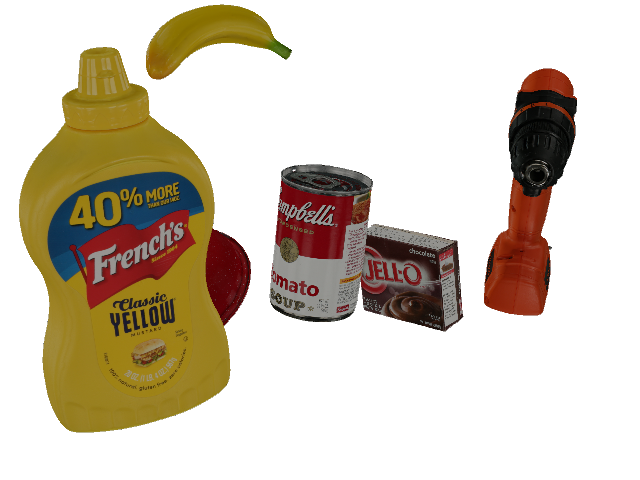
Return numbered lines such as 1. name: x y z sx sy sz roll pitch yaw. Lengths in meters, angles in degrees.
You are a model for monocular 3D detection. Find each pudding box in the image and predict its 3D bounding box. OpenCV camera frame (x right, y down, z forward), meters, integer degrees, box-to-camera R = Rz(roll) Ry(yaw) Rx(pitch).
1. pudding box: 0.091 0.037 1.105 0.114 0.090 0.039 11 28 40

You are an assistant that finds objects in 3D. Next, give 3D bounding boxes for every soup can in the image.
1. soup can: -0.001 0.001 0.794 0.068 0.102 0.068 6 19 -2

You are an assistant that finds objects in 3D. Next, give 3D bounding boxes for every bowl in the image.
1. bowl: -0.150 0.030 0.998 0.162 0.162 0.055 0 -42 21

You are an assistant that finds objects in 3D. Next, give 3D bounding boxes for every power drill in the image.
1. power drill: 0.178 -0.033 0.898 0.057 0.188 0.184 11 31 11

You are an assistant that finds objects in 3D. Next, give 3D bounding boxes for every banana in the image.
1. banana: -0.107 -0.196 1.030 0.070 0.037 0.197 44 38 20

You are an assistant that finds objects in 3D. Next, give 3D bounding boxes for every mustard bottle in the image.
1. mustard bottle: -0.100 -0.001 0.538 0.096 0.192 0.058 -12 25 -22
